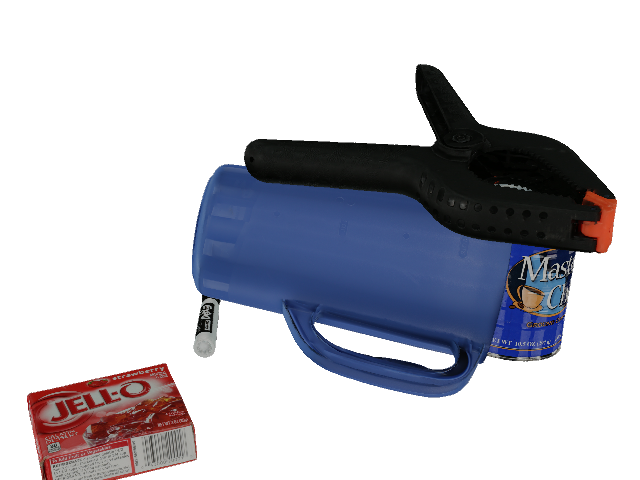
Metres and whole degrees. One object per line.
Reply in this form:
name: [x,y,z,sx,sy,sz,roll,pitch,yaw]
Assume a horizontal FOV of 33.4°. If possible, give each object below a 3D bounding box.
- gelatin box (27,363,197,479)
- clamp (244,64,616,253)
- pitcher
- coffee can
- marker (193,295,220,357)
gelatin box: [-0.125,0.110,0.636,0.089,0.030,0.073,-10,25,-17]
clamp: [0.069,-0.041,0.611,0.164,0.036,0.210,-25,39,-29]
pitcher: [0.025,0.021,0.840,0.243,0.145,0.149,10,15,4]
coffee can: [0.183,0.027,0.996,0.103,0.140,0.103,4,19,-2]
marker: [-0.103,0.073,0.983,0.020,0.020,0.121,0,20,-2]
